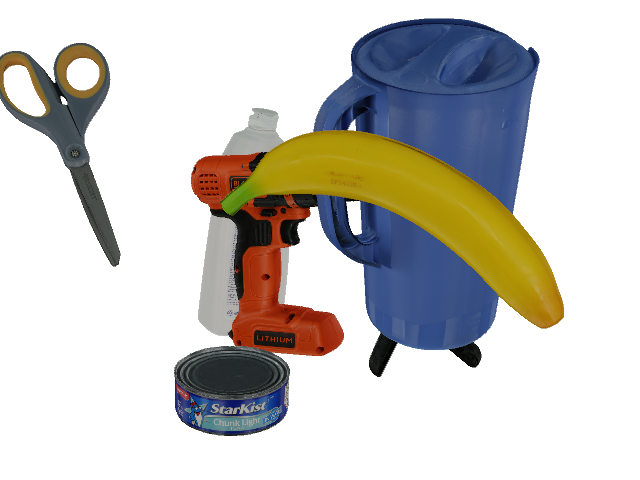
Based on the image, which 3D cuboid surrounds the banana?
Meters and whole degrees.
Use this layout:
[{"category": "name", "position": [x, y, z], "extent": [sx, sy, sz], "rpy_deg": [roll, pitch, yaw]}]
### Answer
[{"category": "banana", "position": [0.047, -0.016, 0.586], "extent": [0.198, 0.070, 0.037], "rpy_deg": [20, 9, 12]}]

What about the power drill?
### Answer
[{"category": "power drill", "position": [-0.025, 0.009, 0.977], "extent": [0.185, 0.188, 0.057], "rpy_deg": [2, 16, 28]}]

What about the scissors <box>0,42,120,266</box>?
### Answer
[{"category": "scissors", "position": [-0.174, -0.078, 0.815], "extent": [0.096, 0.202, 0.016], "rpy_deg": [-34, -18, -21]}]

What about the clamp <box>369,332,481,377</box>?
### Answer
[{"category": "clamp", "position": [0.111, 0.081, 1.179], "extent": [0.120, 0.171, 0.039], "rpy_deg": [5, -43, -6]}]

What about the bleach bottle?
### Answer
[{"category": "bleach bottle", "position": [-0.073, -0.021, 1.188], "extent": [0.102, 0.251, 0.068], "rpy_deg": [0, 18, -31]}]

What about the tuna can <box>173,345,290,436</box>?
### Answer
[{"category": "tuna can", "position": [-0.066, 0.111, 0.793], "extent": [0.086, 0.034, 0.086], "rpy_deg": [2, 19, -1]}]

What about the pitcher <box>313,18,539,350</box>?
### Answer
[{"category": "pitcher", "position": [0.080, -0.035, 0.817], "extent": [0.149, 0.243, 0.145], "rpy_deg": [6, 34, 10]}]
